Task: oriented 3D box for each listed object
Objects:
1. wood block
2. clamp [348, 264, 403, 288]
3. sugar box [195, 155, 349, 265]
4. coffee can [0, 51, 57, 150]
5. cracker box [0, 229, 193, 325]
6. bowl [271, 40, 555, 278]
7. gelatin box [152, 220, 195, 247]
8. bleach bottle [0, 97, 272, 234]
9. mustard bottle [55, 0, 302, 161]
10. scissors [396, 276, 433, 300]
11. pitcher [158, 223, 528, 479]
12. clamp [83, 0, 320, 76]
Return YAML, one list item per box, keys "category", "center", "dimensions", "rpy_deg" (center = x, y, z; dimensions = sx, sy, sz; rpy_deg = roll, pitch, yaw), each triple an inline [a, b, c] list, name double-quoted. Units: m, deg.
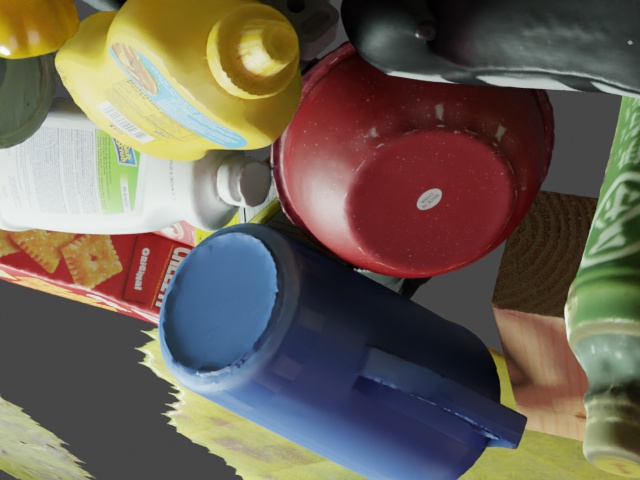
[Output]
- category: "wood block"
  center: [0.181, 0.061, 0.734]
  dimensions: [0.091, 0.090, 0.206]
  rpy_deg: [9, 153, 21]
- category: "clamp"
  center: [-0.005, 0.001, 0.814]
  dimensions: [0.164, 0.036, 0.210]
  rpy_deg: [40, 147, -21]
- category: "sugar box"
  center: [-0.002, -0.022, 0.694]
  dimensions: [0.093, 0.048, 0.177]
  rpy_deg: [12, 147, -31]
- category: "coffee can"
  center: [-0.261, -0.109, 0.711]
  dimensions: [0.141, 0.102, 0.102]
  rpy_deg: [1, 149, 36]
- category: "cracker box"
  center: [-0.184, 0.025, 0.913]
  dimensions: [0.214, 0.072, 0.164]
  rpy_deg: [18, 171, 9]
- category: "bowl"
  center: [0.055, -0.034, 0.579]
  dimensions: [0.162, 0.055, 0.162]
  rpy_deg: [-3, 125, -5]
- category: "gelatin box"
  center: [-0.106, -0.036, 0.793]
  dimensions: [0.073, 0.030, 0.089]
  rpy_deg: [18, 140, 21]
- category: "bleach bottle"
  center: [-0.133, -0.043, 0.719]
  dimensions: [0.251, 0.067, 0.102]
  rpy_deg: [10, 112, 40]
- category: "mustard bottle"
  center: [-0.062, -0.083, 0.526]
  dimensions: [0.096, 0.058, 0.192]
  rpy_deg: [40, 163, -23]
- category: "scissors"
  center: [0.058, 0.021, 0.742]
  dimensions: [0.096, 0.016, 0.202]
  rpy_deg: [-7, 156, -32]
- category: "pitcher"
  center: [0.018, 0.082, 0.704]
  dimensions: [0.149, 0.145, 0.242]
  rpy_deg: [-34, 142, 20]
- category: "clamp"
  center: [-0.076, -0.116, 0.630]
  dimensions: [0.171, 0.039, 0.120]
  rpy_deg: [10, 162, 8]
